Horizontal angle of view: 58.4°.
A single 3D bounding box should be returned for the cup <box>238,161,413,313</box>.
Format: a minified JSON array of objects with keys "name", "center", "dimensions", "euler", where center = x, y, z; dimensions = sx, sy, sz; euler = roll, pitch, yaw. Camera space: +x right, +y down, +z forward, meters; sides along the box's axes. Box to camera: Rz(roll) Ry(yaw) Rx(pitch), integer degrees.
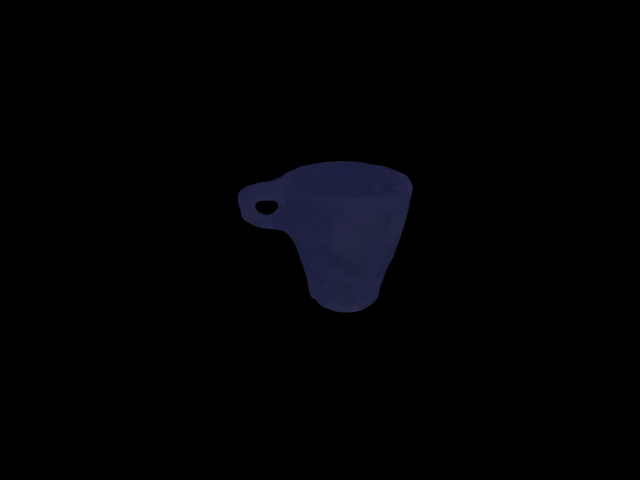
[{"name":"cup","center":[0.004,0.001,0.400],"dimensions":[0.118,0.095,0.091],"euler":[-2,24,-5]}]
